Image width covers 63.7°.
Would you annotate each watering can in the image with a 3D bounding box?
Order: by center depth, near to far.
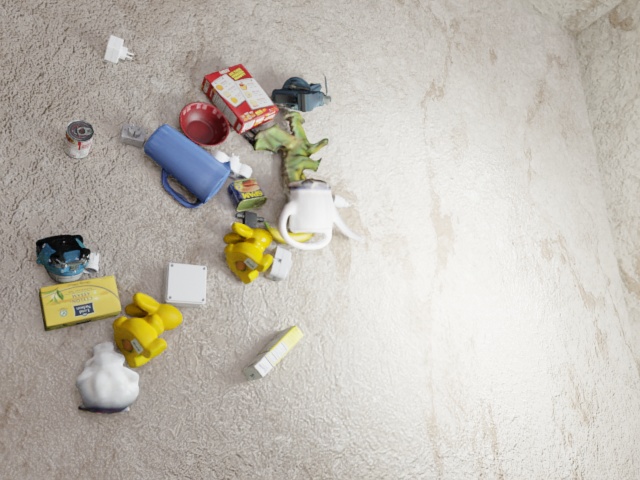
[{"bbox_3d":[0.005,-0.083,1.654,0.348,0.104,0.224,-2,92,-41],"label":"watering can"}]

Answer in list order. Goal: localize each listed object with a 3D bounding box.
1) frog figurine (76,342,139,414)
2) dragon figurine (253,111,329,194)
[{"bbox_3d":[-0.496,0.322,1.212,0.137,0.121,0.161,3,78,-9],"label":"frog figurine"},{"bbox_3d":[-0.115,-0.280,1.738,0.242,0.120,0.419,26,59,-8],"label":"dragon figurine"}]
